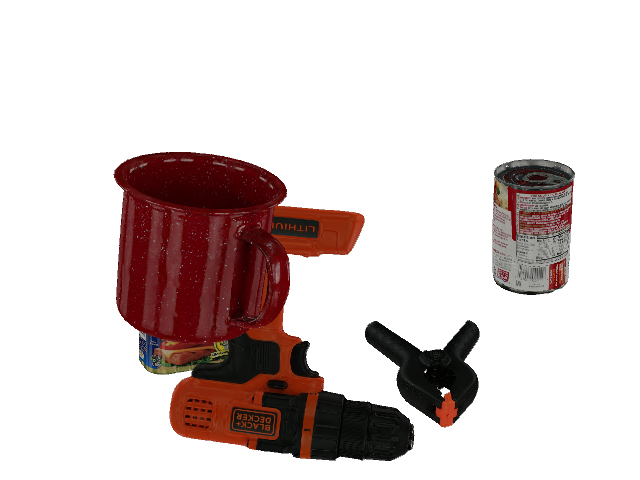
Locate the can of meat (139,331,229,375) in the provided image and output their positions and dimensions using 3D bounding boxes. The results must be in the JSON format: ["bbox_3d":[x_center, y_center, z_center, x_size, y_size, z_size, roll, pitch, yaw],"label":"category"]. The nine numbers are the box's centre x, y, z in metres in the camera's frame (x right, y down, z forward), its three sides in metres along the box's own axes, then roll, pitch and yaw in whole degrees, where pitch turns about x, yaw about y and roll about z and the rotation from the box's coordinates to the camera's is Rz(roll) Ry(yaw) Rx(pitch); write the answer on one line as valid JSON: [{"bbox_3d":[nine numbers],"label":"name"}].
[{"bbox_3d":[-0.128,0.079,1.044,0.101,0.084,0.058,-6,20,-27],"label":"can of meat"}]

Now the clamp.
[{"bbox_3d":[0.122,0.125,1.068,0.120,0.039,0.171,-9,29,-10],"label":"clamp"}]

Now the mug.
[{"bbox_3d":[-0.061,0.008,0.582,0.117,0.081,0.093,25,27,35],"label":"mug"}]

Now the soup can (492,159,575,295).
[{"bbox_3d":[0.185,-0.012,0.931,0.068,0.102,0.068,-3,24,1],"label":"soup can"}]

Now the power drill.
[{"bbox_3d":[-0.014,0.069,0.798,0.184,0.187,0.057,6,-1,3],"label":"power drill"}]
